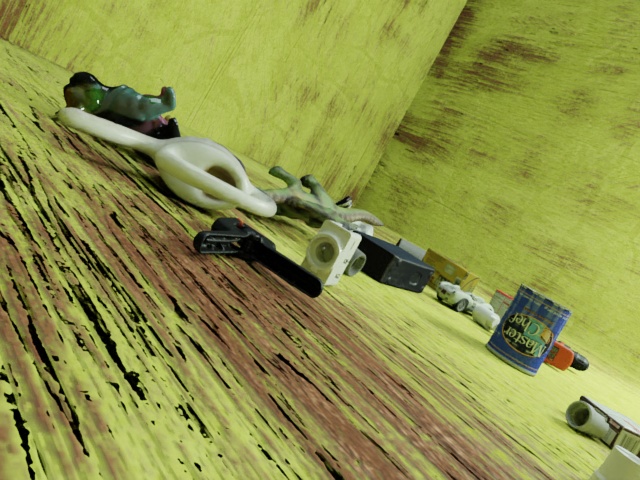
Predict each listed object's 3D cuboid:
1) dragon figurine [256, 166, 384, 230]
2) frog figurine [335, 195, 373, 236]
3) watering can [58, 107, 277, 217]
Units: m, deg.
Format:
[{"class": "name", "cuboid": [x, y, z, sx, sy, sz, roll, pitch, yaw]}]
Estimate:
[{"class": "dragon figurine", "cuboid": [0.003, -0.057, 1.125, 0.409, 0.121, 0.246, 13, 16, -20]}, {"class": "frog figurine", "cuboid": [0.086, -0.036, 1.507, 0.158, 0.123, 0.138, 64, -10, -10]}, {"class": "watering can", "cuboid": [-0.229, -0.131, 0.845, 0.346, 0.103, 0.226, 27, 6, -17]}]
